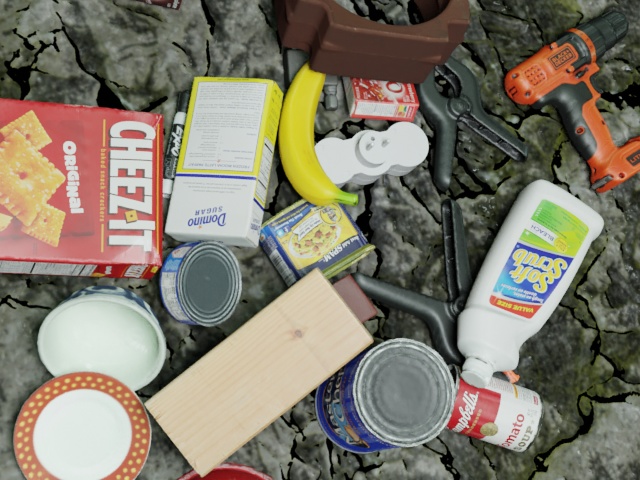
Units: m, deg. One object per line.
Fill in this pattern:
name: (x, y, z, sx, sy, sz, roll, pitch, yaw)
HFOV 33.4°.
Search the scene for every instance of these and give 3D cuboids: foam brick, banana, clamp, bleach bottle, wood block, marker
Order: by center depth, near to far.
wood block: (-0.056, 0.125, 1.034, 0.206, 0.090, 0.091, -38, 88, 0)
foam brick: (0.010, 0.081, 1.118, 0.078, 0.051, 0.053, -33, 86, -21)
banana: (-0.011, -0.109, 1.129, 0.069, 0.037, 0.198, -11, 62, -2)
marker: (-0.152, -0.104, 1.135, 0.020, 0.020, 0.121, 13, 73, -12)
bleach bottle: (0.218, 0.055, 1.147, 0.102, 0.068, 0.250, 34, 59, -4)
clamp: (0.151, 0.066, 1.167, 0.210, 0.036, 0.164, 47, 66, -2)
clamp: (0.149, -0.139, 1.217, 0.120, 0.039, 0.171, -29, 81, -25)

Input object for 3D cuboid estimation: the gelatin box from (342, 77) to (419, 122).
gelatin box: (0.065, -0.173, 1.188, 0.073, 0.030, 0.089, 3, 48, -13)

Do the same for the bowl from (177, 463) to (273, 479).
bowl: (-0.088, 0.298, 1.036, 0.162, 0.055, 0.162, 3, 76, -15)

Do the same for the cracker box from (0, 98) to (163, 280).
cracker box: (-0.265, -0.050, 1.057, 0.213, 0.072, 0.164, 3, 76, -19)

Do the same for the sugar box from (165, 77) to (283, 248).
sugar box: (-0.099, -0.082, 1.114, 0.093, 0.048, 0.176, 4, 76, 17)

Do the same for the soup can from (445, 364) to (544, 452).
soup can: (0.176, 0.179, 1.129, 0.102, 0.069, 0.068, 19, 72, -9)

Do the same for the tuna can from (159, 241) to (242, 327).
tuna can: (-0.121, 0.044, 1.079, 0.085, 0.034, 0.086, 1, 88, -47)

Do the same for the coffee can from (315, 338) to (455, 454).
coffee can: (0.061, 0.158, 1.065, 0.102, 0.140, 0.103, 4, 76, -15)

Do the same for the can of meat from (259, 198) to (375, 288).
can of meat: (-0.008, 0.001, 1.130, 0.102, 0.057, 0.084, -31, 84, -21)

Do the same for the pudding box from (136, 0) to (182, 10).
pudding box: (-0.181, -0.294, 1.124, 0.090, 0.114, 0.039, 11, 70, -13)

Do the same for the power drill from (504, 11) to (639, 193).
power drill: (0.334, -0.165, 1.265, 0.184, 0.057, 0.188, -33, 84, -16)
